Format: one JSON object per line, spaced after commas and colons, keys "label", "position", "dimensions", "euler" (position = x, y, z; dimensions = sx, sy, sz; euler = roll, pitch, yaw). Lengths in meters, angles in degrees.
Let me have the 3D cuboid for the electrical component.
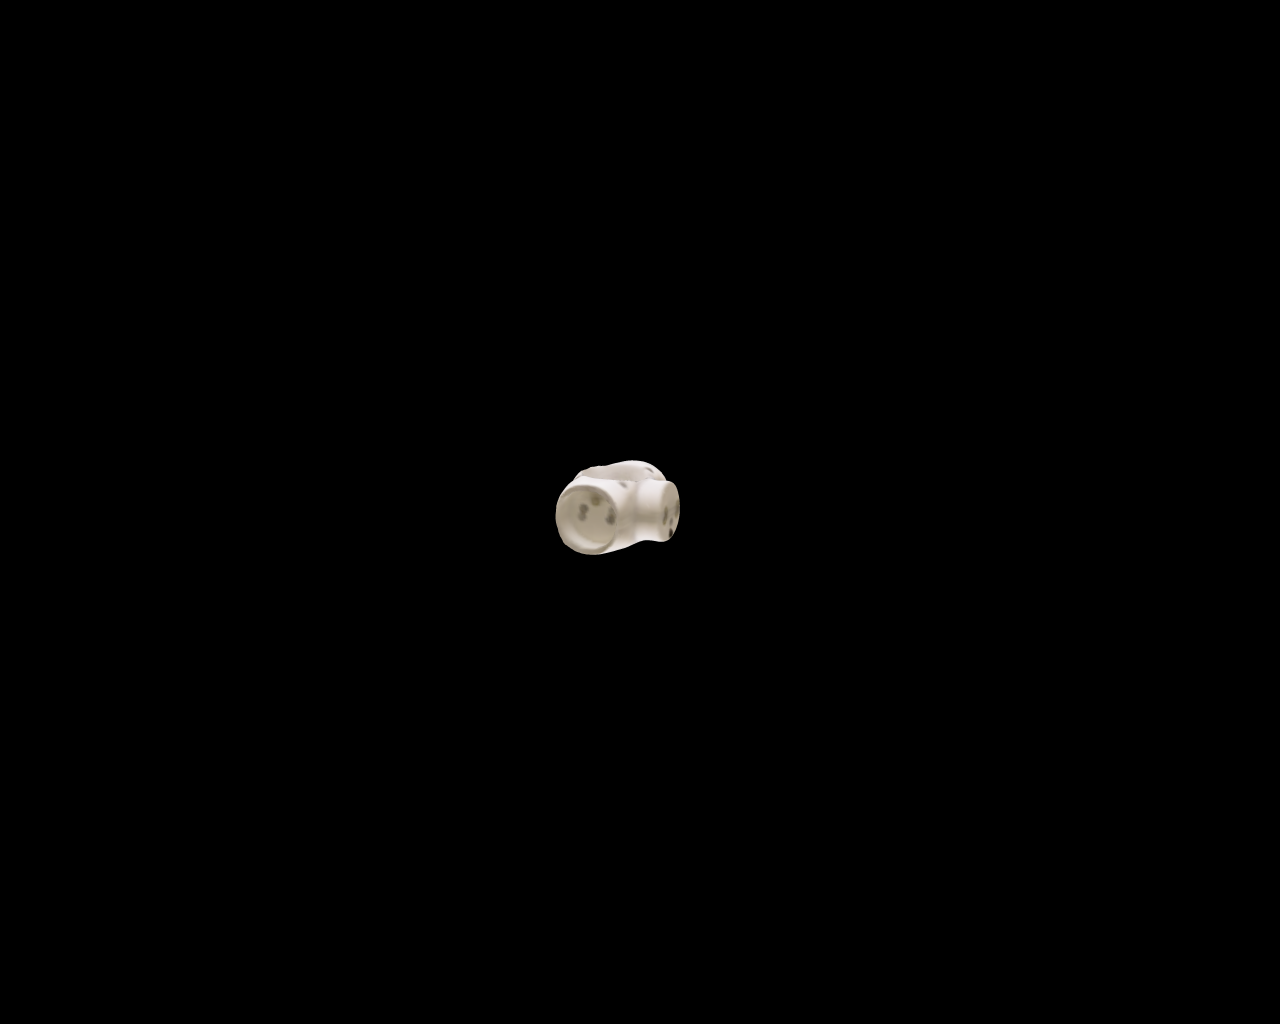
{"label": "electrical component", "position": [0.001, -0.003, 0.650], "dimensions": [0.079, 0.044, 0.077], "euler": [6, 15, 23]}
